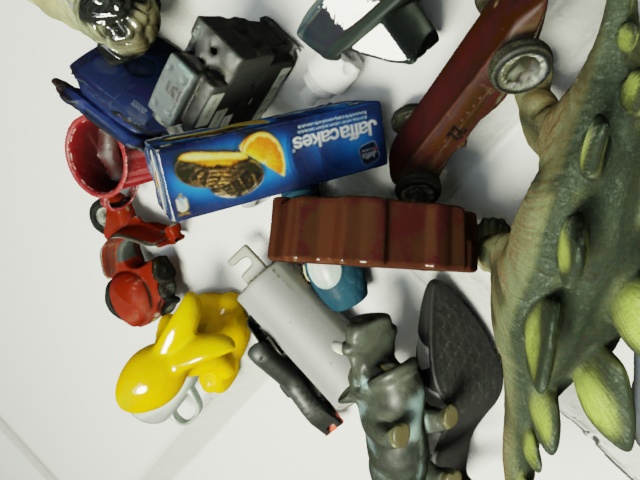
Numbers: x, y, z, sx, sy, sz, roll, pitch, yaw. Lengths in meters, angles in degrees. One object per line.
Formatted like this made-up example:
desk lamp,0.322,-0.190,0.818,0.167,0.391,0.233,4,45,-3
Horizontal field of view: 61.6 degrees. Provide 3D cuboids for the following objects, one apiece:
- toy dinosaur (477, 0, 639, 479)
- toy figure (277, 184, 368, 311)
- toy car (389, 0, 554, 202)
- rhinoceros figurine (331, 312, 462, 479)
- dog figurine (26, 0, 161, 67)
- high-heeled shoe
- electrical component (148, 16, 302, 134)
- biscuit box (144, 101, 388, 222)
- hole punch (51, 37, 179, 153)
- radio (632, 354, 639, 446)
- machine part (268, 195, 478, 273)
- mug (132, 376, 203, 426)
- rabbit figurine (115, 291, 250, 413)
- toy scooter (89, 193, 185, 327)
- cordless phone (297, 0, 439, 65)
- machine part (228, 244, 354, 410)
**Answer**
toy dinosaur,0.170,0.032,0.381,0.105,0.198,0.470,2,112,9
toy figure,0.000,-0.003,0.559,0.064,0.058,0.154,-27,97,-4
toy car,0.109,-0.106,0.406,0.053,0.089,0.202,14,146,-15
rhinoceros figurine,0.069,0.160,0.506,0.112,0.073,0.190,14,120,63
dog figurine,-0.229,-0.274,0.536,0.190,0.172,0.121,26,157,-10
high-heeled shoe,0.117,0.164,0.575,0.145,0.086,0.248,-13,88,62
electrical component,-0.092,-0.145,0.498,0.058,0.134,0.115,44,124,7
biscuit box,-0.042,-0.075,0.467,0.059,0.203,0.062,31,134,60
hole punch,-0.186,-0.156,0.563,0.142,0.116,0.092,39,116,9
radio,0.310,0.063,0.404,0.131,0.073,0.229,0,110,30
machine part,0.043,-0.003,0.455,0.180,0.179,0.056,3,88,28
mug,-0.208,0.205,0.753,0.109,0.081,0.107,47,117,9
rabbit figurine,-0.159,0.139,0.639,0.122,0.173,0.162,51,130,6
toy scooter,-0.222,0.027,0.686,0.135,0.075,0.183,-2,106,28
cordless phone,0.048,-0.226,0.374,0.089,0.146,0.184,15,121,15
machine part,-0.008,0.100,0.595,0.243,0.079,0.079,48,125,4
